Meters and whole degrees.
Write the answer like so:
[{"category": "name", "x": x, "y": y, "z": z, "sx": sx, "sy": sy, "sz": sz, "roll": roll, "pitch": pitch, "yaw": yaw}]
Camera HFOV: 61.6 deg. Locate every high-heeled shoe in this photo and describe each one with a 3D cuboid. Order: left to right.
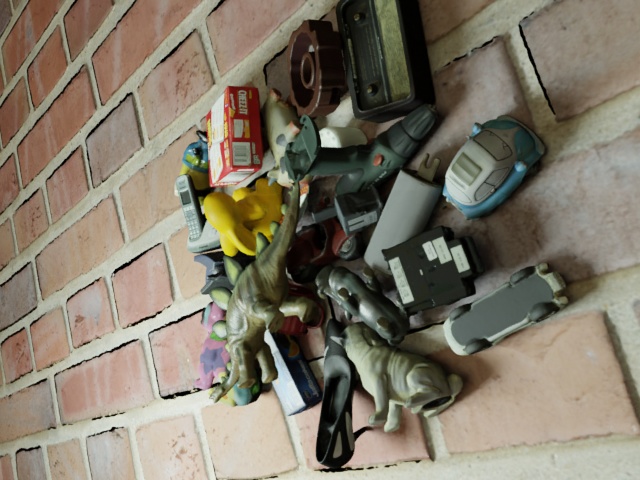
[{"category": "high-heeled shoe", "x": 0.017, "y": 0.271, "z": 0.965, "sx": 0.086, "sy": 0.145, "sz": 0.248, "roll": -25, "pitch": 77, "yaw": 37}]

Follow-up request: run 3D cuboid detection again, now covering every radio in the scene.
[{"category": "radio", "x": 0.108, "y": -0.321, "z": 0.917, "sx": 0.131, "sy": 0.073, "sz": 0.229, "roll": -14, "pitch": 82, "yaw": 40}]

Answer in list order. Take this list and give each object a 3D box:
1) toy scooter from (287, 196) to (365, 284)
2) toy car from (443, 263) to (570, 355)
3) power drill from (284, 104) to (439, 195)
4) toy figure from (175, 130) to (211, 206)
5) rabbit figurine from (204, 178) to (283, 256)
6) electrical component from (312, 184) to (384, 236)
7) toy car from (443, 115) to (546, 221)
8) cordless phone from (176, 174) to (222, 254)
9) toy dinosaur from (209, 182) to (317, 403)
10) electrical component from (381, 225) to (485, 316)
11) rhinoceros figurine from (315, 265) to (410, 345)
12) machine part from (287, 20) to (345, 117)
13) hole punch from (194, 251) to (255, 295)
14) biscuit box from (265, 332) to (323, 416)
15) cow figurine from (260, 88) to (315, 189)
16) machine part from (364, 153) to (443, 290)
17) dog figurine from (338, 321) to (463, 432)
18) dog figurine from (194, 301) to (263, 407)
[{"category": "toy scooter", "x": -0.002, "y": -0.003, "z": 1.022, "sx": 0.184, "sy": 0.075, "sz": 0.135, "roll": -29, "pitch": 72, "yaw": 35}, {"category": "toy car", "x": 0.272, "y": 0.107, "z": 0.800, "sx": 0.202, "sy": 0.056, "sz": 0.073, "roll": -39, "pitch": 60, "yaw": 33}, {"category": "power drill", "x": 0.057, "y": -0.151, "z": 0.882, "sx": 0.232, "sy": 0.207, "sz": 0.086, "roll": -51, "pitch": 53, "yaw": 43}, {"category": "toy figure", "x": -0.286, "y": -0.163, "z": 1.262, "sx": 0.089, "sy": 0.082, "sz": 0.180, "roll": 41, "pitch": 114, "yaw": 35}, {"category": "rabbit figurine", "x": -0.167, "y": -0.048, "z": 1.101, "sx": 0.122, "sy": 0.173, "sz": 0.162, "roll": -2, "pitch": 85, "yaw": 37}, {"category": "electrical component", "x": 0.049, "y": -0.046, "z": 0.931, "sx": 0.119, "sy": 0.074, "sz": 0.048, "roll": -19, "pitch": 61, "yaw": -5}, {"category": "toy car", "x": 0.238, "y": -0.107, "z": 0.792, "sx": 0.161, "sy": 0.103, "sz": 0.109, "roll": -52, "pitch": 58, "yaw": 27}, {"category": "cordless phone", "x": -0.253, "y": -0.068, "z": 1.202, "sx": 0.147, "sy": 0.089, "sz": 0.184, "roll": -12, "pitch": 98, "yaw": 41}, {"category": "toy dinosaur", "x": -0.110, "y": 0.100, "z": 0.987, "sx": 0.199, "sy": 0.105, "sz": 0.471, "roll": 39, "pitch": 108, "yaw": 36}, {"category": "electrical component", "x": 0.176, "y": 0.044, "z": 0.815, "sx": 0.134, "sy": 0.058, "sz": 0.115, "roll": -22, "pitch": 79, "yaw": 25}, {"category": "rhinoceros figurine", "x": 0.073, "y": 0.100, "z": 0.919, "sx": 0.191, "sy": 0.112, "sz": 0.073, "roll": 33, "pitch": 71, "yaw": 27}, {"category": "machine part", "x": -0.009, "y": -0.311, "z": 0.989, "sx": 0.179, "sy": 0.056, "sz": 0.179, "roll": 173, "pitch": 90, "yaw": -69}, {"category": "hole punch", "x": -0.203, "y": 0.056, "z": 1.167, "sx": 0.116, "sy": 0.142, "sz": 0.092, "roll": -34, "pitch": 65, "yaw": 49}, {"category": "biscuit box", "x": -0.070, "y": 0.251, "z": 1.095, "sx": 0.059, "sy": 0.063, "sz": 0.203, "roll": -43, "pitch": 65, "yaw": 32}, {"category": "cow figurine", "x": -0.068, "y": -0.189, "z": 1.068, "sx": 0.127, "sy": 0.085, "sz": 0.195, "roll": -47, "pitch": 59, "yaw": 34}, {"category": "machine part", "x": 0.138, "y": -0.029, "z": 0.897, "sx": 0.079, "sy": 0.079, "sz": 0.243, "roll": 36, "pitch": 115, "yaw": 35}, {"category": "dog figurine", "x": 0.131, "y": 0.202, "z": 0.907, "sx": 0.172, "sy": 0.121, "sz": 0.191, "roll": -20, "pitch": 55, "yaw": 6}, {"category": "dog figurine", "x": -0.196, "y": 0.230, "z": 1.178, "sx": 0.192, "sy": 0.108, "sz": 0.219, "roll": 14, "pitch": 98, "yaw": 41}]
